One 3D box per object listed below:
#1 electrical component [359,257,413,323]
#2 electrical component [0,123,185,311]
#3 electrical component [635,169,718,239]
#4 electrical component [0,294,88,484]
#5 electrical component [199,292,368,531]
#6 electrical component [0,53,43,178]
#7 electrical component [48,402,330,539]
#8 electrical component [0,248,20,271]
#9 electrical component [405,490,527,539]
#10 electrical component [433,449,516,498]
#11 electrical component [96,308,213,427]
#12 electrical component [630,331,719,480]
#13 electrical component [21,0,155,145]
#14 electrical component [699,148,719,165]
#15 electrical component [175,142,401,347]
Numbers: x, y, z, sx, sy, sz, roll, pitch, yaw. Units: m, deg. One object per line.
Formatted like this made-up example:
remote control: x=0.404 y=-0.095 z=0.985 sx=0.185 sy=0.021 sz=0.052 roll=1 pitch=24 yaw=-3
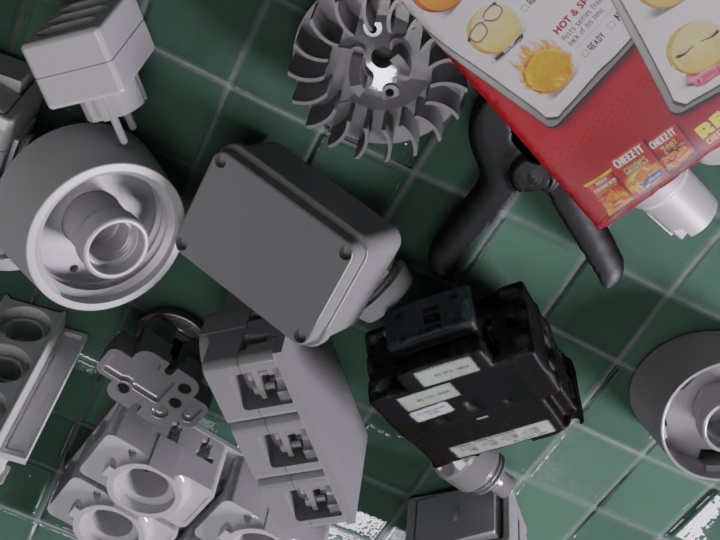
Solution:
electrical component: x=0.000 y=0.000 z=0.684 sx=0.055 sy=0.048 sz=0.066 roll=44 pitch=118 yaw=-12
electrical component: x=-0.157 y=-0.027 z=0.643 sx=0.108 sy=0.060 sz=0.108 roll=-20 pitch=130 yaw=-26
electrical component: x=0.183 y=-0.045 z=0.634 sx=0.046 sy=0.040 sz=0.040 roll=39 pitch=120 yaw=-24
electrical component: x=-0.243 y=0.082 z=0.723 sx=0.079 sy=0.121 sz=0.063 roll=16 pitch=127 yaw=-4
electrical component: x=-0.050 y=0.091 z=0.724 sx=0.062 sy=0.089 sz=0.150 roll=-11 pitch=122 yaw=14
electrical component: x=-0.232 y=-0.097 z=0.637 sx=0.096 sy=0.061 sz=0.061 roll=25 pitch=123 yaw=-10
electrical component: x=-0.127 y=0.183 z=0.814 sx=0.186 sy=0.060 sz=0.105 roll=33 pitch=122 yaw=-15
electrical component: x=-0.220 y=-0.037 z=0.678 sx=0.078 sy=0.058 sz=0.057 roll=-3 pitch=123 yaw=0
electrical component: x=0.072 y=0.201 z=0.800 sx=0.096 sy=0.061 sz=0.061 roll=-13 pitch=121 yaw=15
electrical component: x=0.084 y=0.140 z=0.769 sx=0.062 sy=0.043 sz=0.043 roll=37 pitch=120 yaw=-18
electrical component: x=-0.135 y=0.063 z=0.735 sx=0.078 sy=0.057 sz=0.058 roll=35 pitch=121 yaw=-16
electrical component: x=0.236 y=0.089 z=0.717 sx=0.099 sy=0.064 sz=0.099 roll=-1 pitch=112 yaw=-2
electrical component: x=-0.146 y=-0.110 z=0.615 sx=0.047 sy=0.065 sz=0.076 roll=-10 pitch=121 yaw=14
electrical component: x=0.208 y=-0.107 z=0.585 sx=0.079 sy=0.043 sz=0.077 roll=-22 pitch=119 yaw=21
electrical component: x=-0.044 y=-0.017 z=0.637 sx=0.113 sy=0.057 sz=0.078 roll=36 pitch=114 yaw=17
